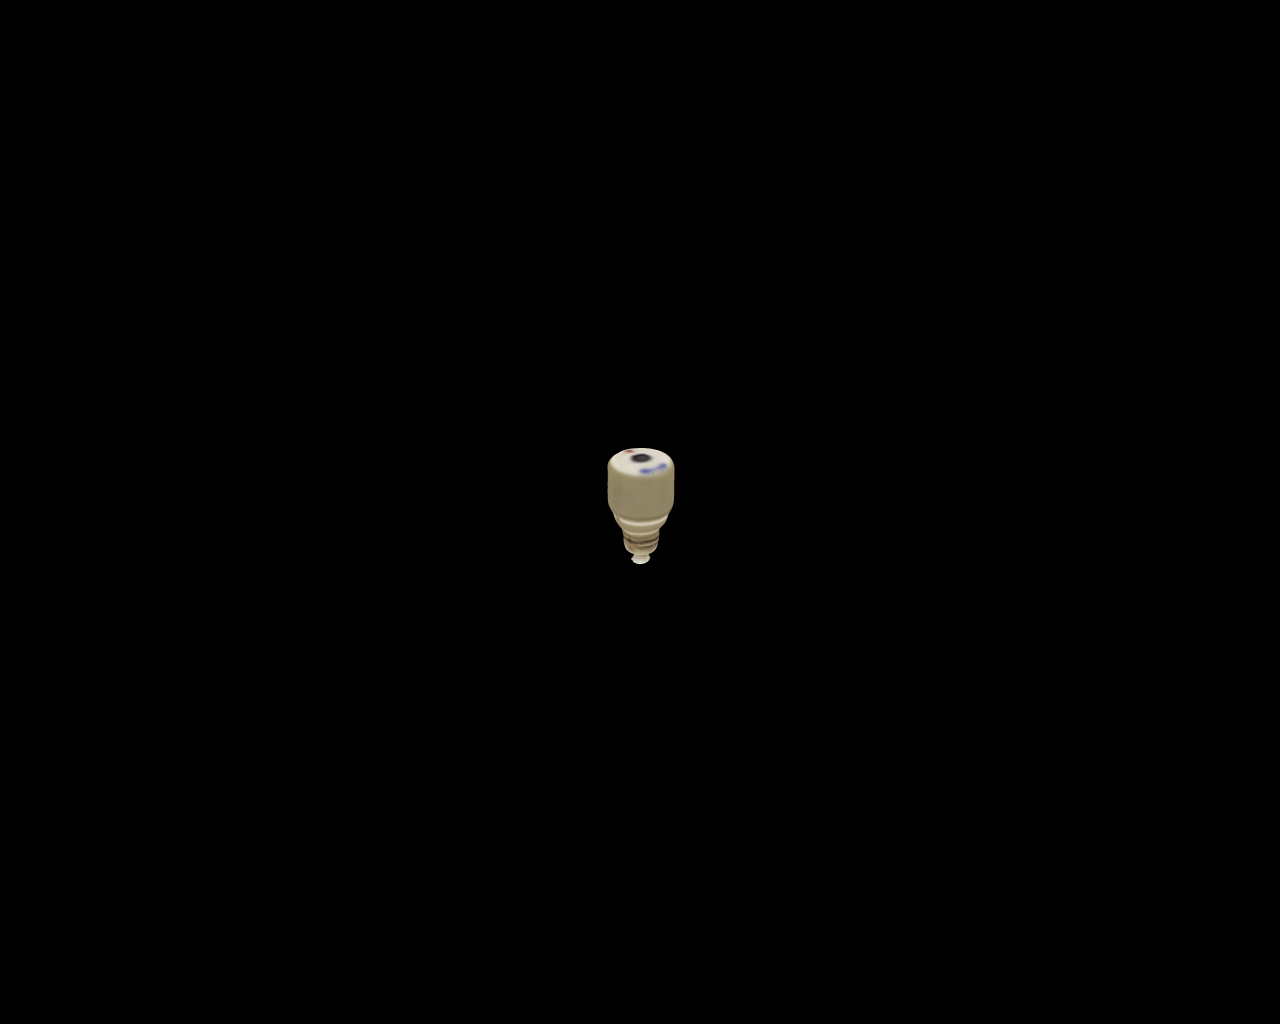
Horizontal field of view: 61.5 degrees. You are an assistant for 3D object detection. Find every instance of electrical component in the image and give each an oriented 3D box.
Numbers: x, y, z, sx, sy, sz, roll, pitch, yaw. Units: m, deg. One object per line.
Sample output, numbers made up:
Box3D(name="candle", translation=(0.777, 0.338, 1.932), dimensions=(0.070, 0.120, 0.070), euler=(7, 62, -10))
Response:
Box3D(name="electrical component", translation=(0.001, -0.003, 0.650), dimensions=(0.040, 0.078, 0.040), euler=(0, 29, 0))
